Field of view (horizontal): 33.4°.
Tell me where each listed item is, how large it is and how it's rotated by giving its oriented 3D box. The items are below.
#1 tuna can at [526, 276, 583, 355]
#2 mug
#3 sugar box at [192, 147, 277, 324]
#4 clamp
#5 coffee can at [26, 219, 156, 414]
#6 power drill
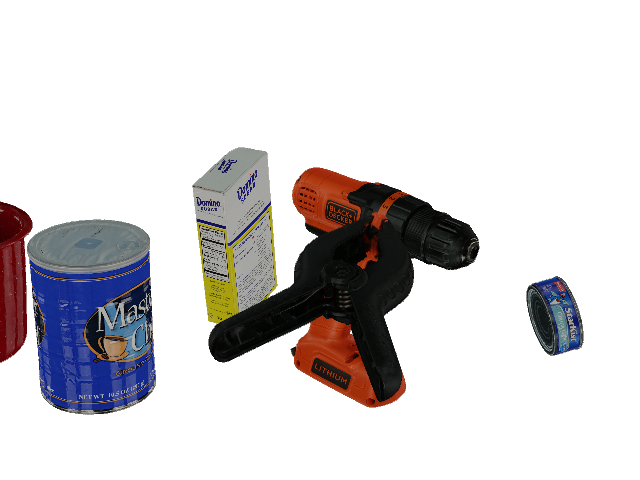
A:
[{"bbox_3d":[0.264,0.086,1.206,0.033,0.086,0.086,-15,1,-5],"label":"tuna can"},{"bbox_3d":[-0.229,0.031,0.640,0.093,0.081,0.117,20,27,34],"label":"mug"},{"bbox_3d":[-0.090,-0.002,1.141,0.048,0.176,0.093,12,36,24],"label":"sugar box"},{"bbox_3d":[0.021,0.039,0.682,0.120,0.039,0.171,22,42,20],"label":"clamp"},{"bbox_3d":[-0.198,0.065,0.931,0.103,0.140,0.103,1,23,-1],"label":"coffee can"},{"bbox_3d":[0.046,0.044,0.914,0.185,0.188,0.057,24,26,38],"label":"power drill"}]
